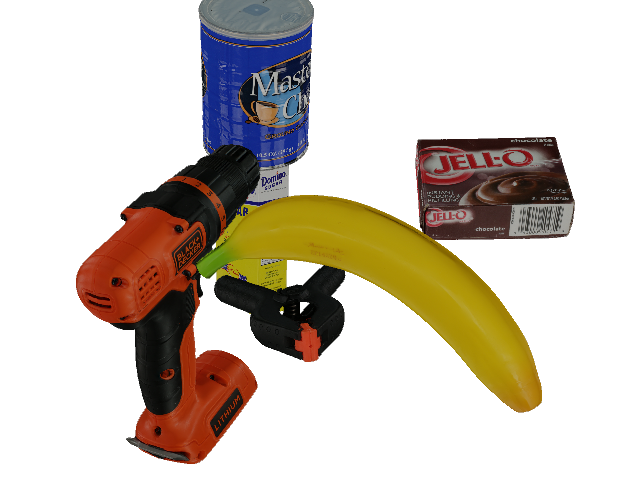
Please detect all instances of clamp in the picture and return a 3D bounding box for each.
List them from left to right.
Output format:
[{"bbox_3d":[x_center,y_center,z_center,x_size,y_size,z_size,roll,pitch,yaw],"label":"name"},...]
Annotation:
[{"bbox_3d":[-0.034,0.058,0.917,0.120,0.039,0.171,-11,17,1],"label":"clamp"}]

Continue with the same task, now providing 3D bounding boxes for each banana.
[{"bbox_3d":[0.035,0.022,0.570,0.198,0.070,0.037,23,15,9],"label":"banana"}]

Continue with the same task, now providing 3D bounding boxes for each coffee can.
[{"bbox_3d":[-0.060,-0.150,0.987,0.103,0.140,0.103,2,37,-2],"label":"coffee can"}]

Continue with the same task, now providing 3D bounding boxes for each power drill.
[{"bbox_3d":[-0.089,0.044,0.740,0.057,0.188,0.184,11,36,26],"label":"power drill"}]

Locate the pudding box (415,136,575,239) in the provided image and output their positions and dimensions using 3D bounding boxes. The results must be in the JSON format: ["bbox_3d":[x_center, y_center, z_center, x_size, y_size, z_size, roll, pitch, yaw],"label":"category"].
[{"bbox_3d":[0.131,-0.041,0.822,0.113,0.039,0.090,1,39,0],"label":"pudding box"}]

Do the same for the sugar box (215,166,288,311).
[{"bbox_3d":[-0.076,-0.014,1.153,0.048,0.176,0.093,-17,29,-32],"label":"sugar box"}]
